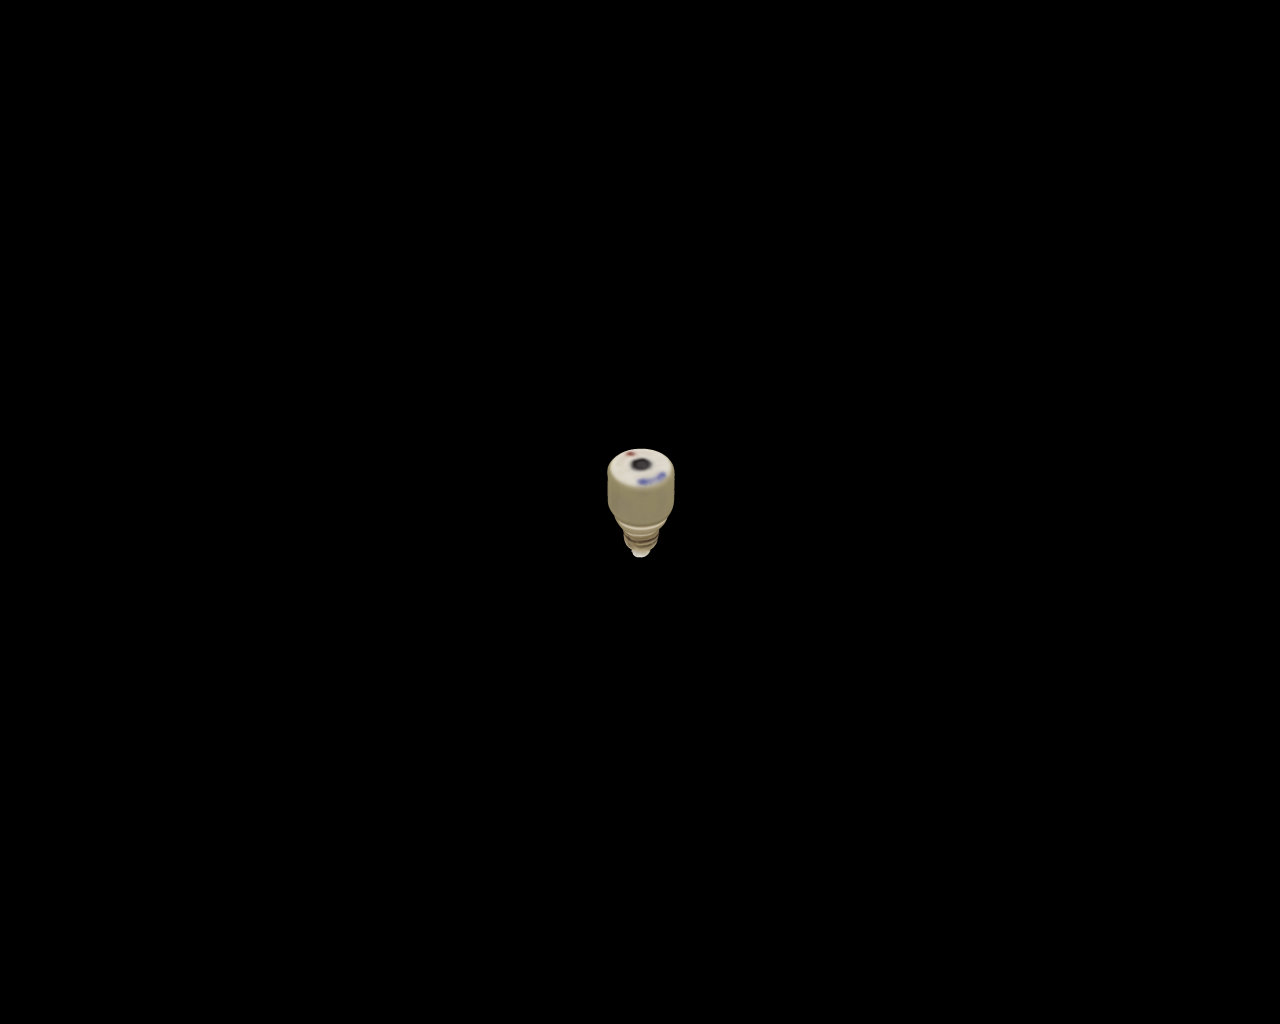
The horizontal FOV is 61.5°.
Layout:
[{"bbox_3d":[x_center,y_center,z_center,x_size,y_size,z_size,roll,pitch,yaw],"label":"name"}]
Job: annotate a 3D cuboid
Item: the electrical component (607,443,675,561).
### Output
[{"bbox_3d":[0.001,-0.003,0.650,0.040,0.078,0.040,0,41,0],"label":"electrical component"}]
